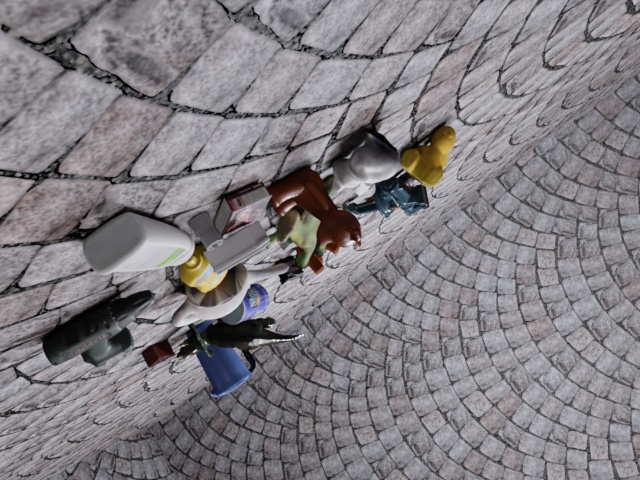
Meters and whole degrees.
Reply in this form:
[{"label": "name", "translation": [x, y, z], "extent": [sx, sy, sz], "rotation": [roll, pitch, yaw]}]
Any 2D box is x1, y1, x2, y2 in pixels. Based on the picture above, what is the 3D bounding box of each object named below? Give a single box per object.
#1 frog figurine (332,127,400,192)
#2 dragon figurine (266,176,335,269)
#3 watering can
[{"label": "frog figurine", "translation": [0.093, -0.154, 1.119], "extent": [0.157, 0.122, 0.139], "rotation": [-52, -179, 21]}, {"label": "dragon figurine", "translation": [0.004, -0.065, 1.294], "extent": [0.416, 0.123, 0.238], "rotation": [-34, 163, -50]}, {"label": "watering can", "translation": [-0.223, 0.115, 1.323], "extent": [0.351, 0.105, 0.220], "rotation": [-29, 166, -21]}]
